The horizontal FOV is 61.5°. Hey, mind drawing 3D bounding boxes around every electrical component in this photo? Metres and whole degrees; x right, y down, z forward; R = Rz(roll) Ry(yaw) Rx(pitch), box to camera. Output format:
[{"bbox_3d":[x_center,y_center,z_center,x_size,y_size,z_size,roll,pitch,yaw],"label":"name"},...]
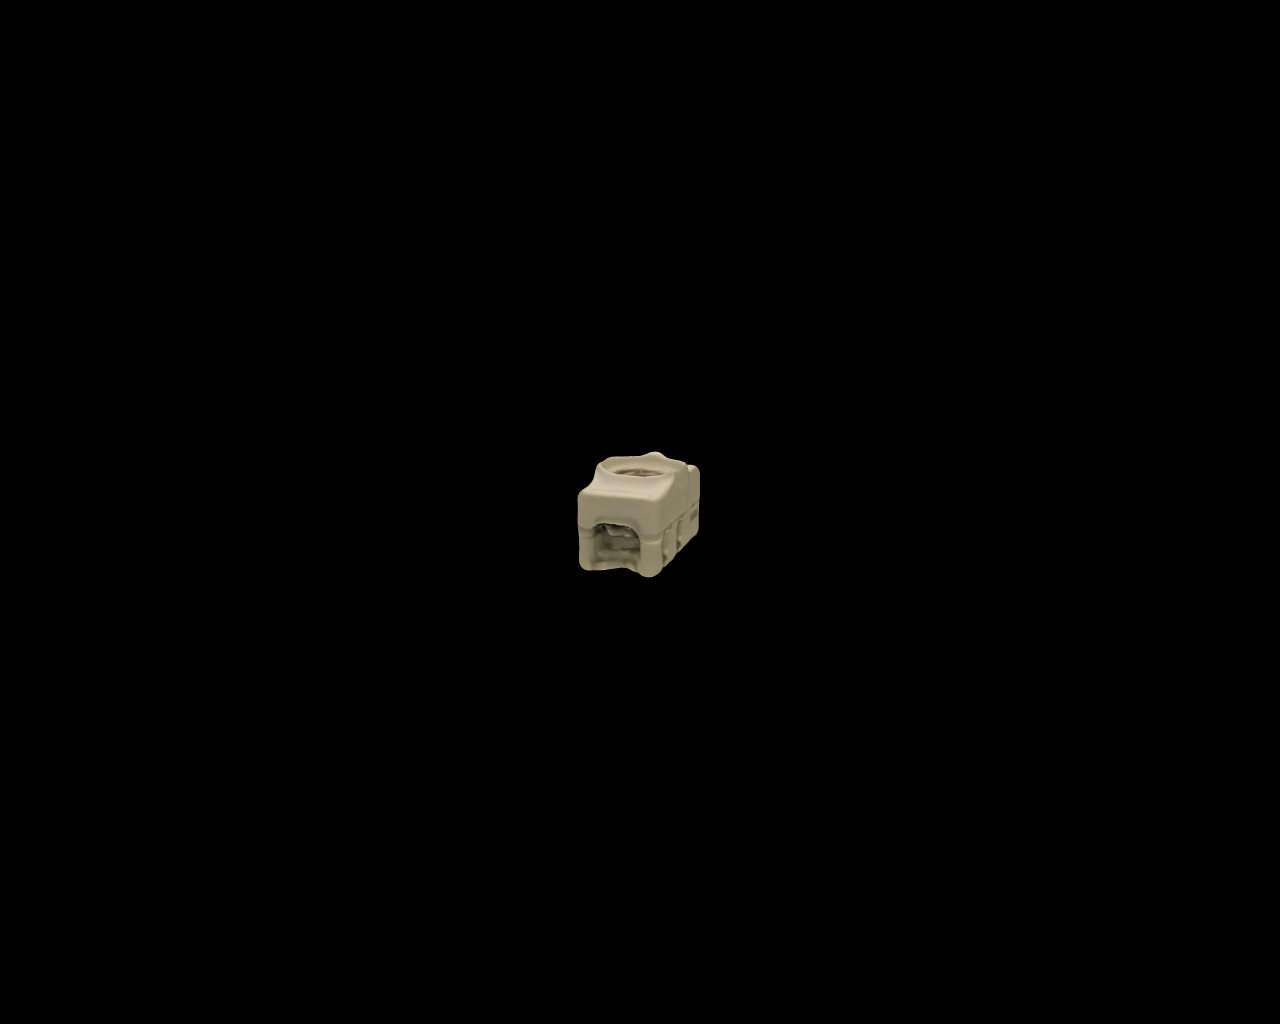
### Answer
[{"bbox_3d":[0.001,-0.003,0.650,0.050,0.055,0.090,6,17,19],"label":"electrical component"}]
